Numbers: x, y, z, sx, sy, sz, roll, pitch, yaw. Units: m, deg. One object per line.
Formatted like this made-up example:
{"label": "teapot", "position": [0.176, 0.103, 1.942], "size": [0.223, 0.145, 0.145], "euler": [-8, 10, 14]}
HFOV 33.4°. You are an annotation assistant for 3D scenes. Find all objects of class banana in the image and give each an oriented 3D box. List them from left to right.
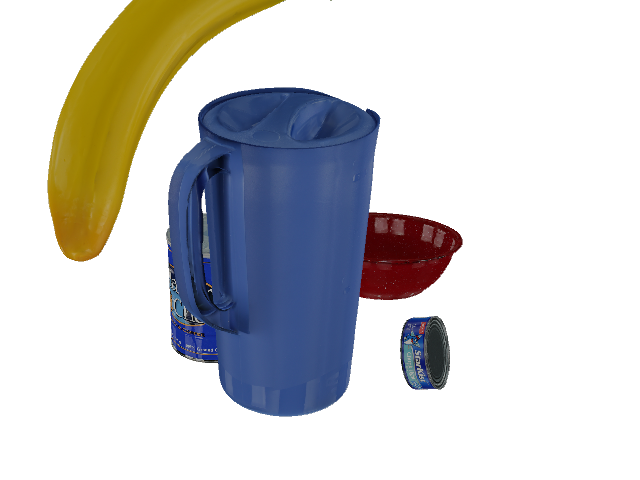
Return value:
{"label": "banana", "position": [-0.072, -0.079, 0.492], "size": [0.070, 0.197, 0.037], "euler": [30, -25, 18]}

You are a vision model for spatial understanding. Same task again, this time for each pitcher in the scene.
{"label": "pitcher", "position": [-0.034, 0.014, 0.823], "size": [0.149, 0.243, 0.145], "euler": [1, 26, -1]}

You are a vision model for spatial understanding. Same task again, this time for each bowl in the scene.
{"label": "bowl", "position": [0.063, 0.019, 1.086], "size": [0.162, 0.055, 0.162], "euler": [1, 17, -1]}

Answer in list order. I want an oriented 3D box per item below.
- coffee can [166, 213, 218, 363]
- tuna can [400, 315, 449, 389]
{"label": "coffee can", "position": [-0.121, 0.053, 1.212], "size": [0.103, 0.140, 0.103], "euler": [1, 26, -1]}
{"label": "tuna can", "position": [0.123, 0.132, 1.249], "size": [0.034, 0.086, 0.086], "euler": [-5, -2, 24]}
